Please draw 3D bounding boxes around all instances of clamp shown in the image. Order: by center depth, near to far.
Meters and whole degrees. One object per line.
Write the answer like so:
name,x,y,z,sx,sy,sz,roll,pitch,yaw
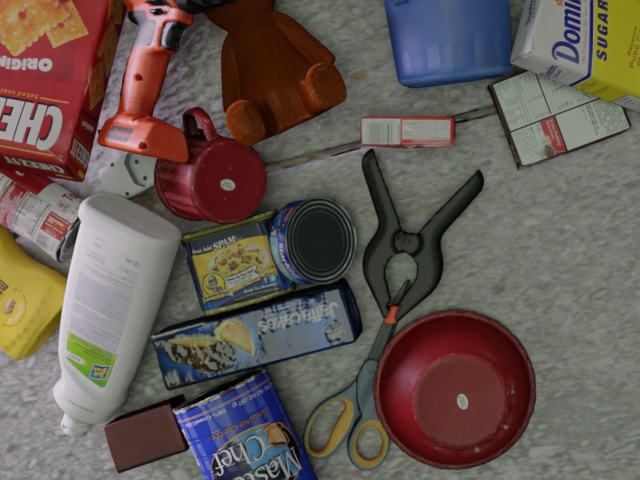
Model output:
clamp,0.096,-0.002,1.045,0.120,0.039,0.171,3,92,13

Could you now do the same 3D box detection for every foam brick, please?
foam brick,-0.173,0.197,1.092,0.078,0.053,0.051,-20,91,8

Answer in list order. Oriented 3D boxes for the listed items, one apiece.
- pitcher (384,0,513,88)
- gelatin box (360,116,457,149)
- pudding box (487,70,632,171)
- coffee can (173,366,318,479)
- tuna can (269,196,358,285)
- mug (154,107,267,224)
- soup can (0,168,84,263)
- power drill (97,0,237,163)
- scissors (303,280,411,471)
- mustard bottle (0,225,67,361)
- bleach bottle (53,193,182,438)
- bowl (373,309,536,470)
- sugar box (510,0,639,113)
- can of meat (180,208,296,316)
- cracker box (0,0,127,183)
pitcher,0.103,-0.265,0.977,0.149,0.145,0.243,-7,96,5
gelatin box,0.086,-0.103,1.022,0.089,0.073,0.030,1,96,7
pudding box,0.227,-0.127,1.017,0.113,0.039,0.090,-20,89,7
coffee can,-0.070,0.209,1.051,0.103,0.102,0.140,-25,90,9
tuna can,-0.007,0.001,1.039,0.085,0.034,0.086,3,85,-36
mug,-0.105,-0.071,1.026,0.093,0.082,0.117,-18,106,-26
soup can,-0.287,-0.030,1.085,0.102,0.068,0.068,32,98,5
power drill,-0.139,-0.168,0.985,0.057,0.185,0.187,13,90,-37
scissors,0.062,0.147,1.072,0.096,0.016,0.202,38,92,-3
mustard bottle,-0.349,0.030,1.104,0.191,0.058,0.096,40,104,4
bleach bottle,-0.221,0.086,1.070,0.103,0.068,0.251,27,112,14
bowl,0.133,0.151,1.033,0.162,0.055,0.162,0,94,2
sugar box,0.267,-0.177,0.969,0.176,0.048,0.093,18,79,-15
can of meat,-0.081,0.023,1.064,0.102,0.057,0.084,-15,93,9
cracker box,-0.291,-0.179,1.047,0.164,0.072,0.213,10,78,7
